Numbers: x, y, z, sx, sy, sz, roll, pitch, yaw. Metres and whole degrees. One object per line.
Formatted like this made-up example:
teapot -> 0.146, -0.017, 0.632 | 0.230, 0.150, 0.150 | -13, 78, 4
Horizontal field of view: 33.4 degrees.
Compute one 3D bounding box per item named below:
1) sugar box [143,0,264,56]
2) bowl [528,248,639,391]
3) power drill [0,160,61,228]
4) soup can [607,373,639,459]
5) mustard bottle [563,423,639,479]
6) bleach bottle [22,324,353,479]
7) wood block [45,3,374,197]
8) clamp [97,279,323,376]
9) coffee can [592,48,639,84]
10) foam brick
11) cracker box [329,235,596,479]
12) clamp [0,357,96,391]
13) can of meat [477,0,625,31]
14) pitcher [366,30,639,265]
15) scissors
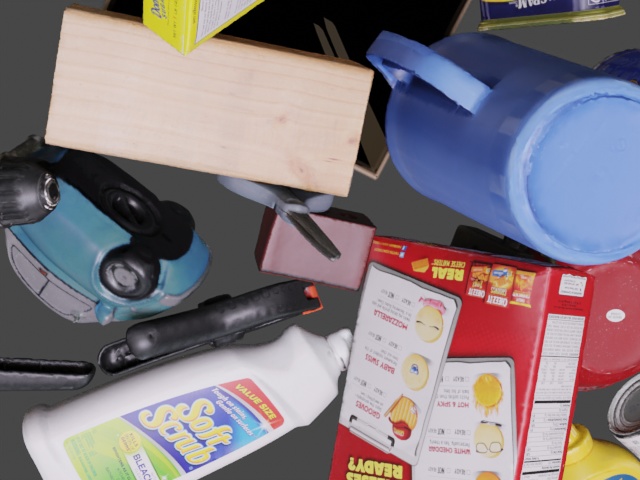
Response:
sugar box -> -0.037, -0.202, 0.683 | 0.048, 0.093, 0.176 | 37, 58, 14
bowl -> 0.222, 0.054, 0.845 | 0.162, 0.055, 0.162 | -2, 104, -9
power drill -> -0.253, -0.094, 0.688 | 0.185, 0.057, 0.187 | -2, 87, 17
soup can -> 0.295, 0.162, 0.877 | 0.102, 0.068, 0.068 | 39, 95, -15
mustard bottle -> 0.232, 0.225, 0.889 | 0.096, 0.058, 0.191 | -27, 106, 2
bleach bottle -> -0.089, 0.124, 0.814 | 0.250, 0.068, 0.102 | -25, 107, -4
wood block -> -0.078, -0.099, 0.742 | 0.206, 0.091, 0.090 | 9, 102, -10
clamp -> -0.075, 0.059, 0.771 | 0.171, 0.120, 0.039 | -20, 90, -16
coffee can -> 0.256, -0.082, 0.771 | 0.102, 0.140, 0.103 | -2, 105, -8
foam brick -> -0.005, 0.001, 0.799 | 0.078, 0.053, 0.051 | 12, 102, -13
cracker box -> 0.097, 0.113, 0.764 | 0.071, 0.164, 0.214 | 7, 92, -44
clamp -> -0.284, 0.094, 0.788 | 0.210, 0.036, 0.164 | -38, 106, 4
can of meat -> 0.158, -0.195, 0.751 | 0.057, 0.102, 0.084 | -21, 108, -45
pitcher -> 0.125, -0.069, 0.701 | 0.149, 0.243, 0.145 | -9, 105, -8
scissors -> -0.005, -0.019, 0.729 | 0.096, 0.202, 0.016 | 5, 107, -34
